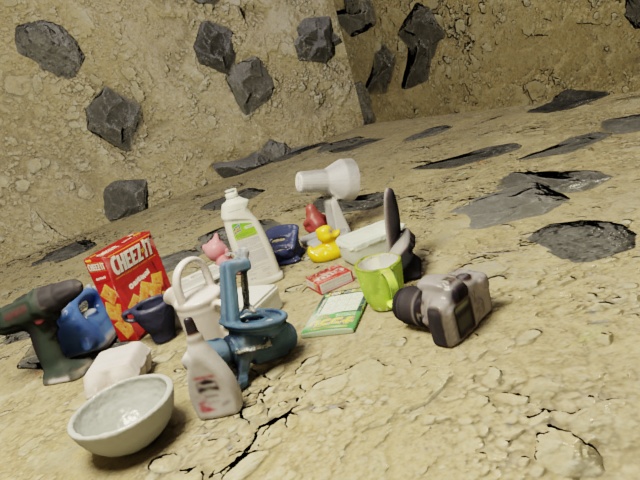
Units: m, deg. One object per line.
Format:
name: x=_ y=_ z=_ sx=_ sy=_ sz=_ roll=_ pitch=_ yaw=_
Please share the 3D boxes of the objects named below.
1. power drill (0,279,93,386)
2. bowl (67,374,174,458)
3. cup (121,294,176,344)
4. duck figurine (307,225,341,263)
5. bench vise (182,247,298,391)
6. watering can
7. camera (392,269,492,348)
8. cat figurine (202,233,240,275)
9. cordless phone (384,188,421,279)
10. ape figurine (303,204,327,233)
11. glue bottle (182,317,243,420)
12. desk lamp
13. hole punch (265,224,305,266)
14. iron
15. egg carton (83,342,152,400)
power drill: x=-0.563 y=0.194 z=1.204 sx=0.229 sy=0.209 sz=0.075 roll=-12 pitch=17 yaw=13
bowl: x=-0.299 y=0.286 z=0.898 sx=0.167 sy=0.075 sz=0.167 roll=-15 pitch=17 yaw=5
cup: x=-0.368 y=0.182 z=1.258 sx=0.117 sy=0.095 sz=0.091 roll=-16 pitch=17 yaw=2
duck figurine: x=0.014 y=0.005 z=1.482 sx=0.104 sy=0.086 sz=0.077 roll=-17 pitch=17 yaw=-3
bench vise: x=-0.139 y=0.136 z=0.973 sx=0.121 sy=0.220 sz=0.208 roll=-5 pitch=20 yaw=34
watering can: x=-0.245 y=0.128 z=1.144 sx=0.172 sy=0.194 sz=0.101 roll=-10 pitch=18 yaw=19
camera: x=0.200 y=0.100 z=0.980 sx=0.136 sy=0.101 sz=0.143 roll=2 pitch=25 yaw=46
cat figurine: x=-0.274 y=0.041 z=1.581 sx=0.067 sy=0.118 sz=0.127 roll=-25 pitch=19 yaw=-28
cordless phone: x=0.155 y=-0.011 z=1.231 sx=0.094 sy=0.185 sz=0.147 roll=-13 pitch=17 yaw=10
ape figurine: x=-0.017 y=-0.066 z=1.727 sx=0.078 sy=0.092 sz=0.076 roll=-18 pitch=17 yaw=-4
glue bottle: x=-0.180 y=0.198 z=0.896 sx=0.078 sy=0.173 sz=0.037 roll=-14 pitch=17 yaw=6
desk lamp: x=0.024 y=-0.109 z=1.615 sx=0.203 sy=0.214 sz=0.117 roll=-22 pitch=18 yaw=-19
hole punch: x=-0.103 y=0.014 z=1.555 sx=0.108 sy=0.091 sz=0.101 roll=-11 pitch=18 yaw=18
iron: x=-0.554 y=0.177 z=1.365 sx=0.118 sy=0.141 sz=0.258 roll=-15 pitch=17 yaw=4
egg carton: x=-0.381 y=0.253 z=1.088 sx=0.107 sy=0.069 sz=0.150 roll=-16 pitch=17 yaw=0
